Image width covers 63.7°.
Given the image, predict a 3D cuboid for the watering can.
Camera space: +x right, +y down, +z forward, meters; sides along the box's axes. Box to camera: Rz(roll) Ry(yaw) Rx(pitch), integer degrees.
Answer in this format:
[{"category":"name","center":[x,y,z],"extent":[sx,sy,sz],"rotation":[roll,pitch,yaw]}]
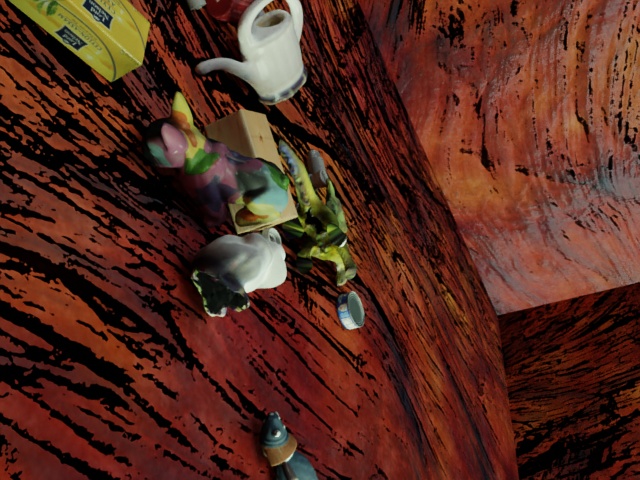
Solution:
[{"category":"watering can","center":[-0.130,-0.389,1.114],"extent":[0.104,0.354,0.219],"rotation":[17,-34,29]}]

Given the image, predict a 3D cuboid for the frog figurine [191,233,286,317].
[{"category":"frog figurine","center":[-0.113,0.034,0.792],"extent":[0.162,0.123,0.134],"rotation":[-45,-4,-44]}]

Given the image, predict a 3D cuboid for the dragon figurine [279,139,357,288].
[{"category":"dragon figurine","center":[0.003,-0.057,1.139],"extent":[0.122,0.404,0.247],"rotation":[-12,22,12]}]
